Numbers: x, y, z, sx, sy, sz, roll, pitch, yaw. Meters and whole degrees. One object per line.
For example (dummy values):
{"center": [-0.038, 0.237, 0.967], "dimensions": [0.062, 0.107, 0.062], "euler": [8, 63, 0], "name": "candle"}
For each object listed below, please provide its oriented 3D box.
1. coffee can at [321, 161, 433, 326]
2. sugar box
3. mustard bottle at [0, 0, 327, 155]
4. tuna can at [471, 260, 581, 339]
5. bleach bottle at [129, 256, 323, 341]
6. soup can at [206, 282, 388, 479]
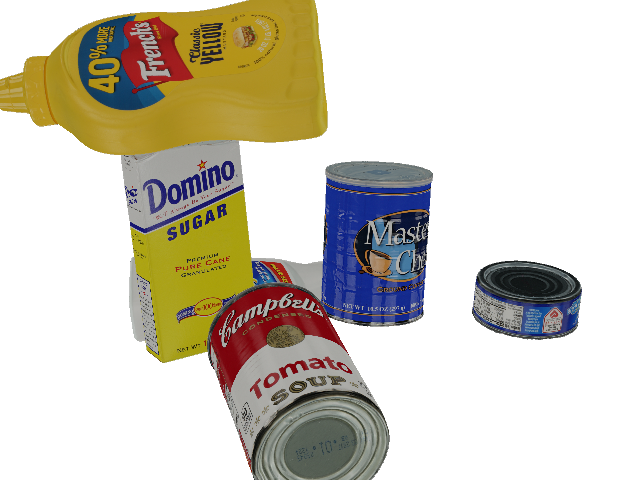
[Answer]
{"center": [0.053, 0.001, 1.032], "dimensions": [0.103, 0.140, 0.103], "euler": [2, 14, -1], "name": "coffee can"}
{"center": [-0.107, 0.005, 0.887], "dimensions": [0.093, 0.176, 0.048], "euler": [-14, 20, -27], "name": "sugar box"}
{"center": [-0.094, -0.094, 0.625], "dimensions": [0.191, 0.096, 0.058], "euler": [-6, -36, 2], "name": "mustard bottle"}
{"center": [0.167, 0.047, 0.864], "dimensions": [0.086, 0.034, 0.086], "euler": [2, 21, -1], "name": "tuna can"}
{"center": [-0.083, 0.055, 1.185], "dimensions": [0.250, 0.068, 0.102], "euler": [-5, 36, -5], "name": "bleach bottle"}
{"center": [-0.014, 0.075, 0.530], "dimensions": [0.068, 0.068, 0.102], "euler": [0, 27, -19], "name": "soup can"}
